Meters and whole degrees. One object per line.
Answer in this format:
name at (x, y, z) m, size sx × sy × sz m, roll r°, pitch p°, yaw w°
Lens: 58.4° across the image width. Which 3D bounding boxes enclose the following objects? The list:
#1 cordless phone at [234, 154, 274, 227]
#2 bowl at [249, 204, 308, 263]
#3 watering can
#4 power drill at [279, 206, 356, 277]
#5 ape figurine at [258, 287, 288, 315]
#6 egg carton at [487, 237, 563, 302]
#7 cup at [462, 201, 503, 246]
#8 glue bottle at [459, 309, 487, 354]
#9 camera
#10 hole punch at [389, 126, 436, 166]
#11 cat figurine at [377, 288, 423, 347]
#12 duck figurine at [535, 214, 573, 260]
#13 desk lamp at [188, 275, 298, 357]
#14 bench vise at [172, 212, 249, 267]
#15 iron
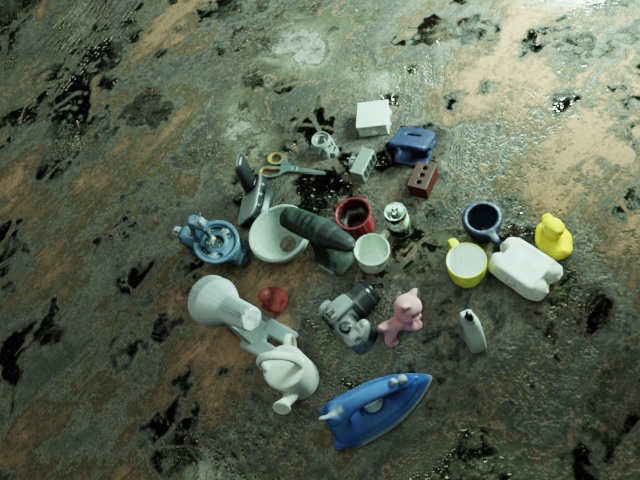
cordless phone at (-0.200, -0.131, 1.530) m, size 0.094 × 0.185 × 0.147 m, roll -4°, pitch 62°, yaw 16°
bowl at (-0.096, -0.004, 1.495) m, size 0.167 × 0.075 × 0.167 m, roll -7°, pitch 61°, yaw 14°
watering can at (-0.073, 0.291, 1.261) m, size 0.101 × 0.194 × 0.172 m, roll -26°, pitch 58°, yaw 4°
power drill at (0.013, 0.005, 1.376) m, size 0.228 × 0.209 × 0.076 m, roll 28°, pitch 75°, yaw 28°
ape figurine at (-0.123, 0.144, 1.415) m, size 0.076 × 0.092 × 0.077 m, roll -28°, pitch 58°, yaw 2°
egg carton at (0.456, 0.065, 1.283) m, size 0.150 × 0.069 × 0.107 m, roll 38°, pitch 79°, yaw 30°
cup at (0.387, -0.021, 1.336) m, size 0.091 × 0.095 × 0.117 m, roll -27°, pitch 58°, yaw 3°
glue bottle at (0.317, 0.181, 1.206) m, size 0.037 × 0.173 × 0.078 m, roll -24°, pitch 58°, yaw 5°
camera at (0.082, 0.168, 1.331) m, size 0.137 × 0.101 × 0.142 m, roll -43°, pitch 59°, yaw -7°
hole punch at (0.243, -0.259, 1.510) m, size 0.108 × 0.091 × 0.101 m, roll 12°, pitch 68°, yaw 23°
cat figurine at (0.182, 0.171, 1.287) m, size 0.128 × 0.118 × 0.067 m, roll -36°, pitch 58°, yaw -3°
duck figurine at (0.528, -0.012, 1.291) m, size 0.077 × 0.086 × 0.104 m, roll -21°, pitch 59°, yaw 6°
desk lamp at (-0.182, 0.185, 1.341) m, size 0.202 × 0.214 × 0.118 m, roll 22°, pitch 72°, yaw 27°
bench vise at (-0.308, -0.001, 1.476) m, size 0.207 × 0.220 × 0.121 m, roll -3°, pitch 62°, yaw 17°
iron at (0.116, 0.336, 1.208) m, size 0.258 × 0.142 × 0.118 m, roll -30°, pitch 58°, yaw 1°
